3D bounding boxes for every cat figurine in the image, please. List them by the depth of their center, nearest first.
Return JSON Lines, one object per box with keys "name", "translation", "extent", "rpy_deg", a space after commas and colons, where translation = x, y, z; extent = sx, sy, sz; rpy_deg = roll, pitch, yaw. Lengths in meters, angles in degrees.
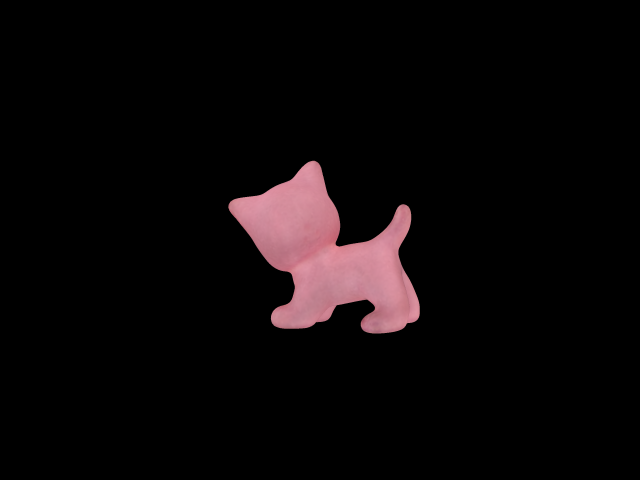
{"name": "cat figurine", "translation": [0.004, 0.001, 0.400], "extent": [0.127, 0.118, 0.067], "rpy_deg": [0, 0, 16]}
